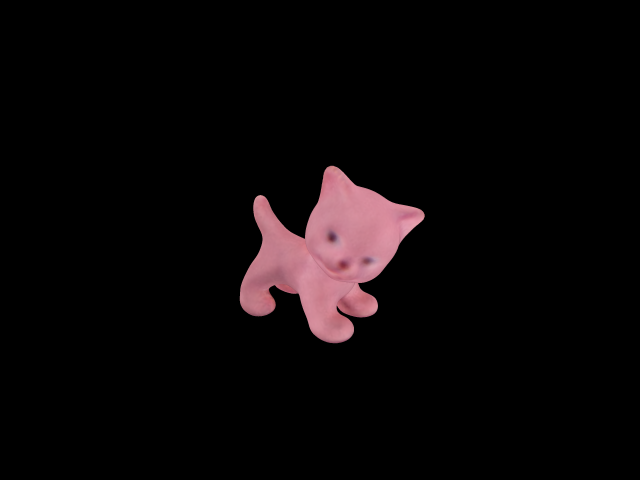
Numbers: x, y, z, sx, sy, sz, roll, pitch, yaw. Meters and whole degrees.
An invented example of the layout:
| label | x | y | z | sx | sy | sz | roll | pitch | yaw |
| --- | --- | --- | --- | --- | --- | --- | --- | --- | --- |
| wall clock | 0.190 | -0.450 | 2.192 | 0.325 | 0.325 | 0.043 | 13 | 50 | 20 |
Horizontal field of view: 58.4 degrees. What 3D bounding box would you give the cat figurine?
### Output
| label | x | y | z | sx | sy | sz | roll | pitch | yaw |
| --- | --- | --- | --- | --- | --- | --- | --- | --- | --- |
| cat figurine | 0.004 | 0.001 | 0.400 | 0.127 | 0.118 | 0.067 | 13 | 26 | 29 |
